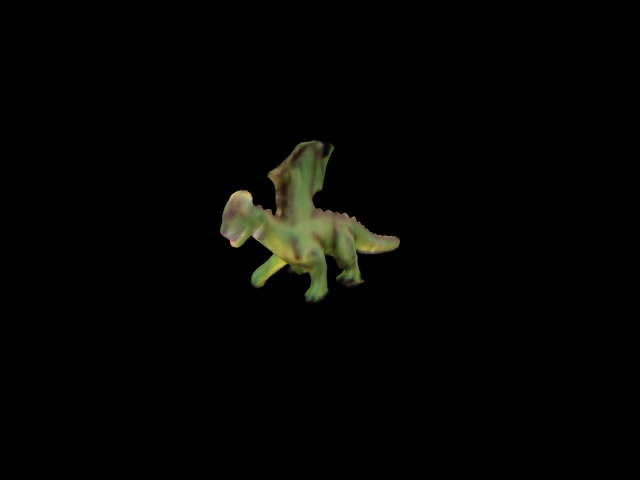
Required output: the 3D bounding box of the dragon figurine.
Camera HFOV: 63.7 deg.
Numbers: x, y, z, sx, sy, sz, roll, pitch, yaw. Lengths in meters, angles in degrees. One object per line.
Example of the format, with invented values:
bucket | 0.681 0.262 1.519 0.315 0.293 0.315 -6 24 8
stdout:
dragon figurine | 0.003 -0.043 0.850 0.123 0.239 0.414 18 27 41
